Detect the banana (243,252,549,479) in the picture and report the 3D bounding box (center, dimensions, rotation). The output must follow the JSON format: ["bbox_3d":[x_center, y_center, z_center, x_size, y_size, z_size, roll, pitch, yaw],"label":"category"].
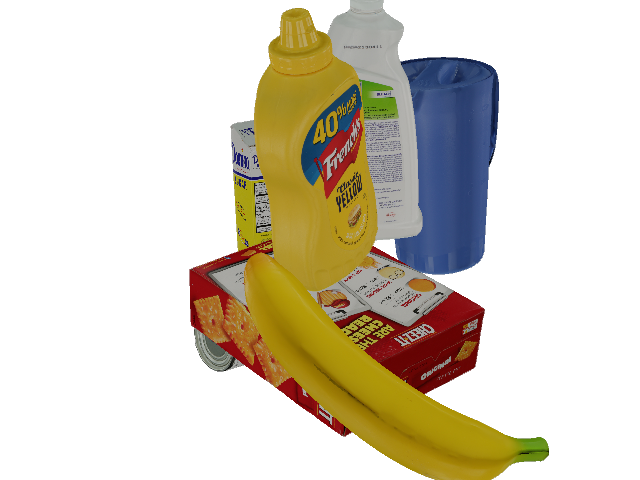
[{"bbox_3d":[0.022,0.072,0.562,0.198,0.037,0.069,35,20,19],"label":"banana"}]

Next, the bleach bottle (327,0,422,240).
[{"bbox_3d":[0.052,-0.122,1.036,0.102,0.251,0.068,-4,31,-6],"label":"bleach bottle"}]

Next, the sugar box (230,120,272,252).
[{"bbox_3d":[-0.078,-0.051,1.315,0.048,0.176,0.093,-11,26,-16],"label":"sugar box"}]

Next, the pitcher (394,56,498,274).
[{"bbox_3d":[0.146,-0.091,1.266,0.149,0.243,0.145,-4,25,2],"label":"pitcher"}]

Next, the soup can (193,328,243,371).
[{"bbox_3d":[-0.077,0.097,1.145,0.069,0.068,0.102,0,10,45],"label":"soup can"}]

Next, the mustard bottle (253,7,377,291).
[{"bbox_3d":[-0.004,-0.066,0.723,0.058,0.191,0.096,16,43,30],"label":"mustard bottle"}]

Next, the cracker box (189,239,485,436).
[{"bbox_3d":[0.010,0.069,0.947,0.163,0.072,0.214,-21,36,-36],"label":"cracker box"}]
